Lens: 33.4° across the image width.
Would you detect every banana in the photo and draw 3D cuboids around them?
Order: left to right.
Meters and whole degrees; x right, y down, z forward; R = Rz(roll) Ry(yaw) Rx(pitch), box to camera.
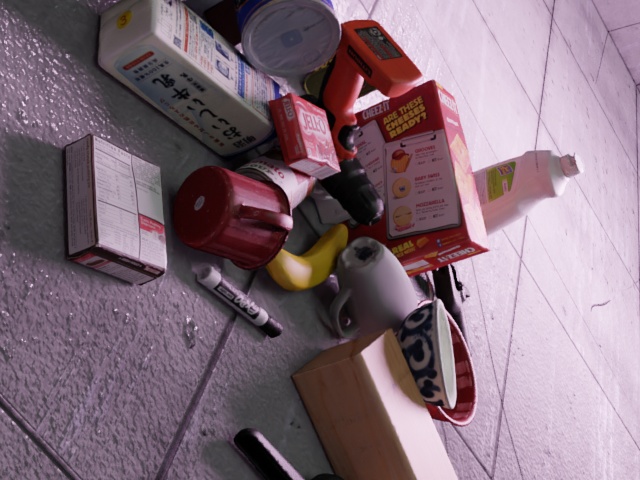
[{"bbox_3d":[-0.012,0.020,1.168,0.197,0.037,0.069,-6,106,-66],"label":"banana"}]

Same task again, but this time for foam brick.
[{"bbox_3d":[-0.087,-0.260,1.235,0.051,0.053,0.078,62,30,-11],"label":"foam brick"}]

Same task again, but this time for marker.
[{"bbox_3d":[-0.077,0.064,1.063,0.121,0.020,0.020,43,37,-39],"label":"marker"}]

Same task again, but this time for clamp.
[{"bbox_3d":[-0.006,0.278,1.016,0.209,0.036,0.164,30,46,-48],"label":"clamp"},{"bbox_3d":[0.180,0.068,1.447,0.120,0.039,0.171,-89,165,-50],"label":"clamp"}]

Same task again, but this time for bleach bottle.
[{"bbox_3d":[0.230,-0.051,1.421,0.068,0.251,0.102,38,40,-42],"label":"bleach bottle"}]

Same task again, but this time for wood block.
[{"bbox_3d":[0.065,0.211,1.129,0.090,0.090,0.206,-28,96,-60],"label":"wood block"}]

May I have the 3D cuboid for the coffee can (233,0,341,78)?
[{"bbox_3d":[-0.041,-0.256,1.123,0.102,0.103,0.140,36,31,-44],"label":"coffee can"}]

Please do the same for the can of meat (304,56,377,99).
[{"bbox_3d":[0.037,-0.221,1.370,0.057,0.102,0.084,55,29,-24],"label":"can of meat"}]

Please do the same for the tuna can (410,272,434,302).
[{"bbox_3d":[0.112,0.057,1.374,0.086,0.034,0.086,39,40,-42],"label":"tuna can"}]

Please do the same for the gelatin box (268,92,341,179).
[{"bbox_3d":[-0.015,-0.109,1.119,0.089,0.030,0.073,17,56,-65],"label":"gelatin box"}]

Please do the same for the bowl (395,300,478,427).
[{"bbox_3d":[0.133,0.158,1.317,0.162,0.055,0.162,38,40,-42],"label":"bowl"}]

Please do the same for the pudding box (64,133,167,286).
[{"bbox_3d":[-0.178,-0.026,0.933,0.089,0.039,0.113,26,47,-50],"label":"pudding box"}]

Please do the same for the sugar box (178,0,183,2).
[{"bbox_3d":[-0.070,-0.287,1.045,0.093,0.176,0.048,-121,-161,-45],"label":"sugar box"}]

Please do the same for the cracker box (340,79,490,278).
[{"bbox_3d":[0.103,-0.065,1.308,0.072,0.164,0.214,24,51,-54],"label":"cracker box"}]

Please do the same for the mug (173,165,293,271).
[{"bbox_3d":[-0.079,-0.022,1.025,0.081,0.117,0.093,19,83,-48],"label":"mug"}]

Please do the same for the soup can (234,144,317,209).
[{"bbox_3d":[-0.053,-0.058,1.136,0.068,0.069,0.102,64,29,-8],"label":"soup can"}]

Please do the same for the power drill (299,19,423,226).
[{"bbox_3d":[0.038,-0.131,1.172,0.057,0.188,0.184,-18,62,-41],"label":"power drill"}]
